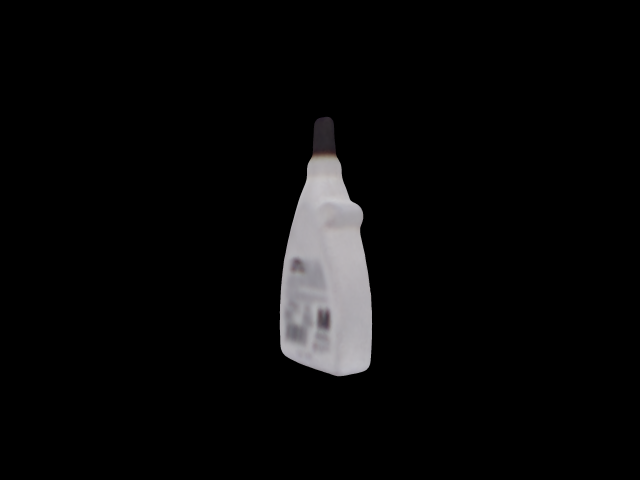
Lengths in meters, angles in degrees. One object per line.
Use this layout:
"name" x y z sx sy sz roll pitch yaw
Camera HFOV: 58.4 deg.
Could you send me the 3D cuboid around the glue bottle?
"glue bottle" 0.004 0.001 0.400 0.037 0.173 0.077 -3 5 -37
